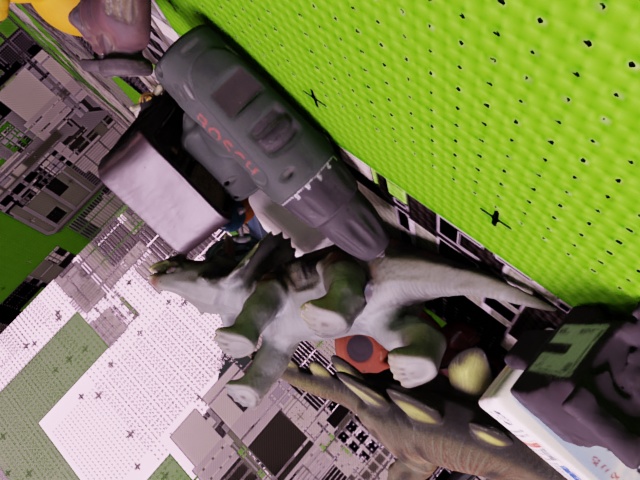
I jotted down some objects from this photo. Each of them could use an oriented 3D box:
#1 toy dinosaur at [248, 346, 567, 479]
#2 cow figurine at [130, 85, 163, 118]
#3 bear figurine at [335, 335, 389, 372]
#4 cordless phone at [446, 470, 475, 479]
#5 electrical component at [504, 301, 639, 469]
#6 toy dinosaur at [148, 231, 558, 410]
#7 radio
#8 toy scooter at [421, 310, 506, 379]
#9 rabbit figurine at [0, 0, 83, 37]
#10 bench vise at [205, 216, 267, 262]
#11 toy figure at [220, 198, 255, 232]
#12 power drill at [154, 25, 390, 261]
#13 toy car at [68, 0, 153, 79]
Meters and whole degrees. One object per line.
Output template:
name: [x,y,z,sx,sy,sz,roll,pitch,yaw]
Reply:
toy dinosaur: [0.109,0.186,0.567,0.472,0.105,0.198,3,130,30]
cow figurine: [-0.225,-0.176,0.796,0.167,0.068,0.098,36,165,18]
bear figurine: [0.085,0.144,0.801,0.132,0.120,0.196,-3,178,9]
cordless phone: [0.247,0.333,0.854,0.089,0.184,0.146,42,174,35]
electrical component: [0.153,0.079,0.316,0.048,0.075,0.119,41,168,6]
toy dinosaur: [0.015,0.049,0.525,0.405,0.192,0.131,-11,124,27]
radio: [-0.165,-0.093,0.633,0.131,0.073,0.230,47,-166,-24]
toy scooter: [0.168,0.144,0.619,0.184,0.075,0.135,45,168,2]
rabbit figurine: [-0.283,-0.252,0.515,0.163,0.122,0.173,29,-174,30]
bench vise: [-0.116,-0.004,0.961,0.129,0.224,0.240,26,133,48]
toy figure: [-0.114,-0.054,0.735,0.057,0.064,0.154,54,-156,-25]
power drill: [-0.054,-0.072,0.489,0.232,0.086,0.207,46,175,-18]
toy car: [-0.176,-0.180,0.439,0.202,0.053,0.089,31,124,56]
